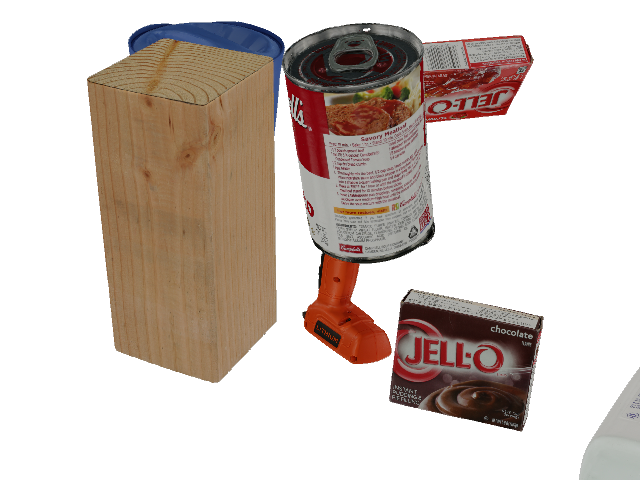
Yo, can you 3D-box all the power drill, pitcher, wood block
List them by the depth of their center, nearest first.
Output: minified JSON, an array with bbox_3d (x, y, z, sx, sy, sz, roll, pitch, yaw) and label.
[{"bbox_3d":[-0.089,-0.020,0.727,0.090,0.206,0.090,15,33,23],"label":"wood block"},{"bbox_3d":[-0.101,-0.064,0.957,0.145,0.243,0.149,16,31,20],"label":"pitcher"},{"bbox_3d":[0.043,0.026,1.080,0.057,0.188,0.185,-8,24,-32],"label":"power drill"}]

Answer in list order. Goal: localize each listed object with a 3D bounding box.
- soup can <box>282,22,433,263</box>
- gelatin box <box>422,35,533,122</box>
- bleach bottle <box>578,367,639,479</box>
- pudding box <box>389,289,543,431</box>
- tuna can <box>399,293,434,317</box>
[{"bbox_3d":[0.021,-0.048,0.535,0.068,0.102,0.068,-6,35,4],"label":"soup can"},{"bbox_3d":[0.109,-0.121,0.817,0.089,0.030,0.073,-6,-24,-11],"label":"gelatin box"},{"bbox_3d":[0.246,0.097,0.651,0.103,0.068,0.250,18,29,29],"label":"bleach bottle"},{"bbox_3d":[0.116,0.095,0.856,0.113,0.090,0.039,10,21,14],"label":"pudding box"},{"bbox_3d":[0.122,0.107,1.260,0.034,0.086,0.086,-6,-2,23],"label":"tuna can"}]
